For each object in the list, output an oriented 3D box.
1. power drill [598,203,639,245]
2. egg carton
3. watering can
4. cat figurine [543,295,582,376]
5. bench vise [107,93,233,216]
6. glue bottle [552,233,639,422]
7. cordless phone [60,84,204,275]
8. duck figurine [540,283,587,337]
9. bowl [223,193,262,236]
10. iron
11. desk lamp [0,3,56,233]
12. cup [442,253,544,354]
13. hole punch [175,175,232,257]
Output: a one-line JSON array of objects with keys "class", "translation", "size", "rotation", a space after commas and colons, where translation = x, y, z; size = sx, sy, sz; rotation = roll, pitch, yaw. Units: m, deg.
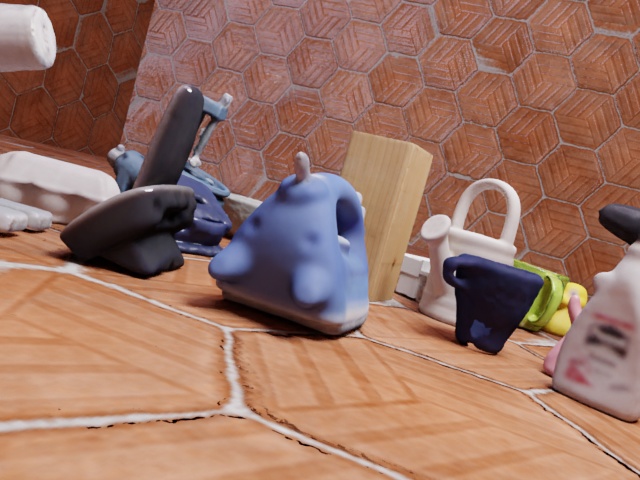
[{"class": "power drill", "translation": [0.441, 0.075, 0.715], "size": [0.228, 0.208, 0.076], "rotation": [18, 5, 34]}, {"class": "egg carton", "translation": [-0.314, -0.059, 0.684], "size": [0.151, 0.069, 0.107], "rotation": [14, 5, -24]}, {"class": "watering can", "translation": [0.199, 0.014, 0.745], "size": [0.100, 0.194, 0.173], "rotation": [18, 5, 30]}, {"class": "cat figurine", "translation": [0.301, 0.096, 0.562], "size": [0.127, 0.118, 0.067], "rotation": [18, 5, 28]}, {"class": "bench vise", "translation": [-0.218, -0.123, 0.843], "size": [0.207, 0.220, 0.121], "rotation": [15, 4, -3]}, {"class": "glue bottle", "translation": [0.262, 0.061, 0.494], "size": [0.077, 0.173, 0.037], "rotation": [19, 6, 41]}, {"class": "cordless phone", "translation": [-0.164, -0.067, 0.549], "size": [0.094, 0.185, 0.147], "rotation": [15, 4, -2]}, {"class": "duck figurine", "translation": [0.405, 0.113, 0.924], "size": [0.105, 0.086, 0.077], "rotation": [13, 5, -25]}, {"class": "bowl", "translation": [-0.111, -0.031, 1.009], "size": [0.167, 0.075, 0.167], "rotation": [15, 4, -1]}, {"class": "iron", "translation": [0.005, 0.002, 0.554], "size": [0.118, 0.141, 0.259], "rotation": [17, 4, 19]}, {"class": "desk lamp", "translation": [-0.349, -0.133, 0.545], "size": [0.203, 0.213, 0.118], "rotation": [15, 4, -5]}, {"class": "cup", "translation": [0.169, 0.068, 0.604], "size": [0.118, 0.095, 0.091], "rotation": [13, 5, -28]}, {"class": "hole punch", "translation": [-0.171, -0.035, 0.735], "size": [0.100, 0.091, 0.109], "rotation": [20, 6, 44]}]
